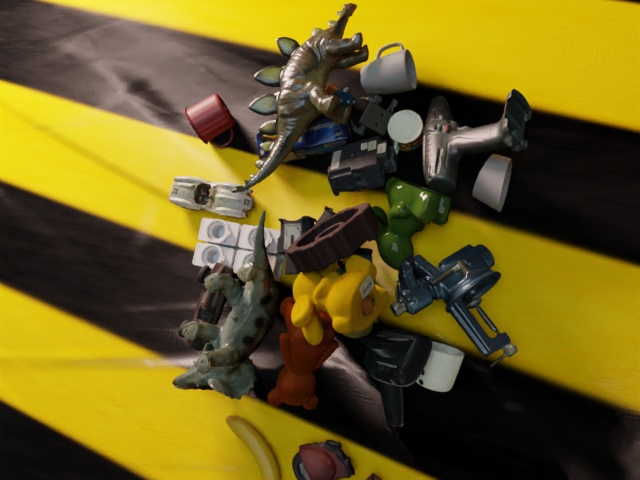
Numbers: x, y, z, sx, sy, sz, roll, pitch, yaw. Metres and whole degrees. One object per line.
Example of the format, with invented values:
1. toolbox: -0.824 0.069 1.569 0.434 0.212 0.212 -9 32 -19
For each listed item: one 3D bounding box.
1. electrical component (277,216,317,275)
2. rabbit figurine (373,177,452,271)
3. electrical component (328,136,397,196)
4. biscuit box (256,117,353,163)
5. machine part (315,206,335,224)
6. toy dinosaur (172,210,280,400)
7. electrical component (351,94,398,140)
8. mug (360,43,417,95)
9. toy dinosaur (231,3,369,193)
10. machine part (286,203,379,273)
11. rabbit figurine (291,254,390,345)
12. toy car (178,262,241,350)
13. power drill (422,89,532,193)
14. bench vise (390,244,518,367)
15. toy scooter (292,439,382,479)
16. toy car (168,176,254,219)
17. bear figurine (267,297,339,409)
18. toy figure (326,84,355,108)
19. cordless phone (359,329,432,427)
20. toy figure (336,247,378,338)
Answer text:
1. electrical component: -0.046 0.012 1.094 0.075 0.047 0.119 -7 79 22
2. rabbit figurine: 0.153 -0.028 1.049 0.159 0.121 0.170 23 102 21
3. electrical component: 0.087 -0.151 1.083 0.134 0.058 0.115 -10 39 19
4. biscuit box: -0.033 -0.214 1.155 0.203 0.059 0.063 -10 78 13
5. machine part: -0.002 -0.003 1.126 0.084 0.039 0.138 25 90 26
6. toy dinosaur: -0.150 0.154 1.068 0.131 0.192 0.404 30 88 33
7. electrical component: 0.111 -0.259 1.134 0.078 0.045 0.102 21 90 -11
8. mug: 0.139 -0.355 1.122 0.107 0.080 0.109 -9 82 24
9. toy dinosaur: -0.035 -0.293 1.092 0.199 0.105 0.471 17 77 23
10. machine part: 0.025 -0.002 0.996 0.179 0.179 0.056 -29 101 9
11. rabbit figurine: 0.016 0.110 0.975 0.173 0.121 0.162 16 62 40
12. toy car: -0.233 0.144 1.129 0.089 0.053 0.202 25 108 9
13. power drill: 0.279 -0.207 1.002 0.207 0.086 0.232 -9 57 41
14. bench vise: 0.253 0.117 0.972 0.224 0.128 0.241 -24 64 -22
15. toy scooter: 0.040 0.453 1.019 0.135 0.075 0.184 -36 77 8
16. toy car: -0.242 -0.096 1.196 0.202 0.056 0.073 11 84 17
17. bear figurine: -0.036 0.231 1.070 0.120 0.132 0.195 9 116 -15
18. toy figure: 0.005 -0.311 1.162 0.155 0.064 0.058 13 50 14
19. cordless phone: 0.145 0.262 0.989 0.089 0.147 0.184 -7 90 -28
20. toy figure: 0.070 0.102 1.060 0.082 0.089 0.180 4 85 21
